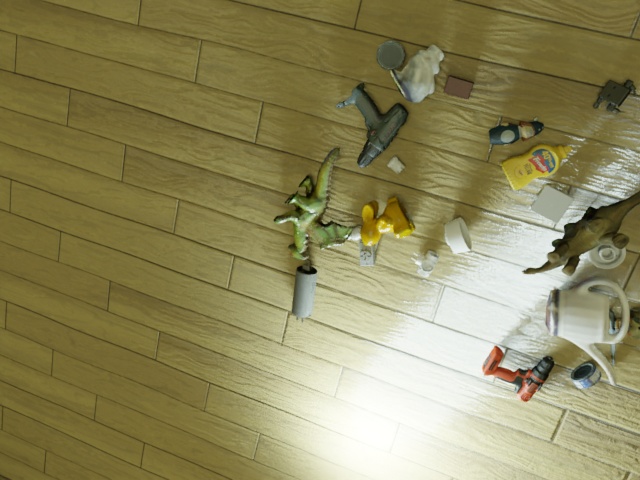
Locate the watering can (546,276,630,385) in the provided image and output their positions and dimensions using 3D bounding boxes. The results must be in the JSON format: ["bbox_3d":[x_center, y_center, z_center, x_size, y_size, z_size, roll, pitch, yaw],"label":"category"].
[{"bbox_3d":[0.803,0.270,1.559,0.224,0.105,0.344,3,106,27],"label":"watering can"}]

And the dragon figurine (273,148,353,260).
[{"bbox_3d":[0.005,-0.086,1.716,0.242,0.124,0.404,42,114,-6],"label":"dragon figurine"}]

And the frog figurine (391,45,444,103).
[{"bbox_3d":[0.302,-0.485,1.511,0.158,0.125,0.135,-30,129,13],"label":"frog figurine"}]
